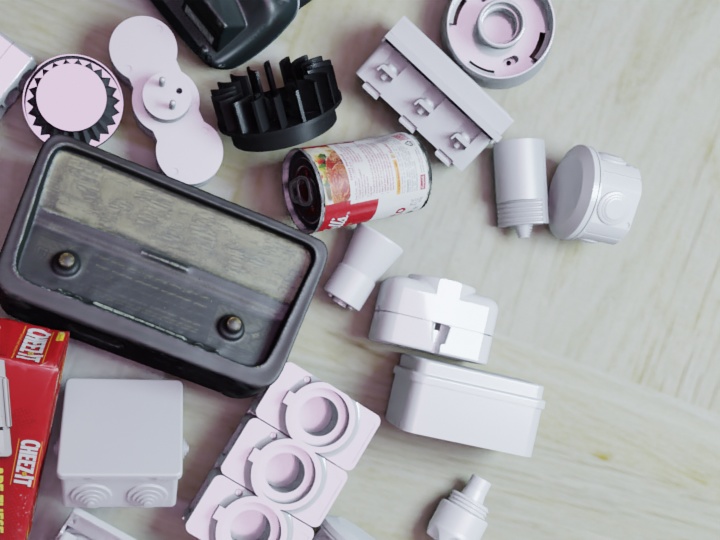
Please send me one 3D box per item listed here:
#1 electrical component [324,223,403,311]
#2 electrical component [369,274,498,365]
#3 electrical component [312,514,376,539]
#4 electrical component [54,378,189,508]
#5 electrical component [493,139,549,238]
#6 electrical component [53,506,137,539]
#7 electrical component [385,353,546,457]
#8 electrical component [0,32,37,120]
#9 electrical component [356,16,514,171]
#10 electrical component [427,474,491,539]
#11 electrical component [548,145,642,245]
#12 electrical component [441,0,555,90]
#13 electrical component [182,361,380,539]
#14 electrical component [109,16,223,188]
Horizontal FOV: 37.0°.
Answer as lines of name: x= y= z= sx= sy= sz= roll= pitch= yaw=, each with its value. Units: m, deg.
electrical component: x=0.000 y=0.000 z=0.878 sx=0.044 sy=0.044 sz=0.065 roll=33 pitch=87 yaw=-8
electrical component: x=0.061 y=0.038 z=0.881 sx=0.095 sy=0.054 sz=0.059 roll=14 pitch=85 yaw=-10
electrical component: x=-0.008 y=0.233 z=0.846 sx=0.080 sy=0.080 sz=0.051 roll=37 pitch=86 yaw=-8
electrical component: x=-0.180 y=0.131 z=0.811 sx=0.100 sy=0.048 sz=0.099 roll=2 pitch=45 yaw=-11
electrical component: x=0.136 y=-0.067 z=0.906 sx=0.043 sy=0.043 sz=0.081 roll=-3 pitch=88 yaw=-11
electrical component: x=-0.182 y=0.241 z=0.812 sx=0.121 sy=0.063 sz=0.078 roll=32 pitch=123 yaw=-8
electrical component: x=0.084 y=0.108 z=0.871 sx=0.113 sy=0.078 sz=0.057 roll=13 pitch=88 yaw=-10
electrical component: x=-0.303 y=-0.148 z=0.820 sx=0.076 sy=0.047 sz=0.083 roll=37 pitch=81 yaw=-8
electrical component: x=0.059 y=-0.143 z=0.883 sx=0.121 sy=0.078 sz=0.063 roll=42 pitch=103 yaw=-7
electrical component: x=0.086 y=0.199 z=0.885 sx=0.043 sy=0.043 sz=0.062 roll=31 pitch=81 yaw=-8
electrical component: x=0.194 y=-0.061 z=0.900 sx=0.051 sy=0.080 sz=0.080 roll=11 pitch=85 yaw=-16
electrical component: x=0.118 y=-0.204 z=0.911 sx=0.099 sy=0.064 sz=0.099 roll=0 pitch=93 yaw=2
electrical component: x=-0.062 y=0.157 z=0.847 sx=0.089 sy=0.062 sz=0.150 roll=33 pitch=82 yaw=-8
electrical component: x=-0.151 y=-0.132 z=0.836 sx=0.052 sy=0.074 sz=0.138 roll=-25 pitch=92 yaw=-11
